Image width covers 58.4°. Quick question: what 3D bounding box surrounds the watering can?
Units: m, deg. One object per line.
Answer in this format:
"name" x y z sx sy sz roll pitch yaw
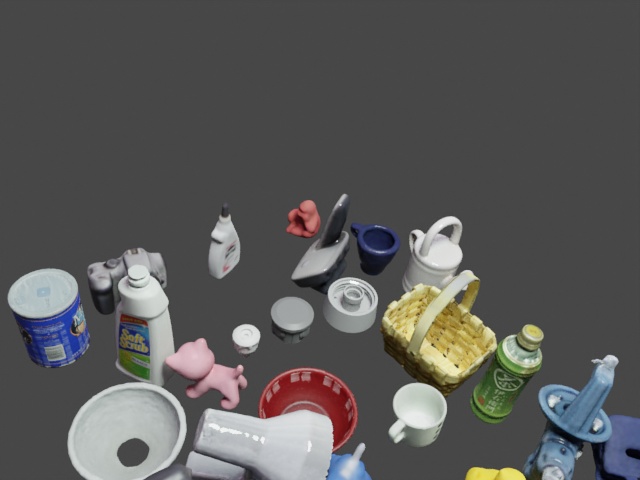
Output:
"watering can" 0.241 0.036 1.156 0.172 0.194 0.101 33 48 23

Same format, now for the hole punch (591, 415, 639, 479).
"hole punch" 0.516 0.356 0.943 0.108 0.091 0.101 13 43 4

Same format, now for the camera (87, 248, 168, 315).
"camera" -0.345 0.090 1.057 0.143 0.101 0.136 -14 48 -23

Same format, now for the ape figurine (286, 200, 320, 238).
"ape figurine" -0.032 -0.050 1.272 0.076 0.092 0.077 -13 47 -22

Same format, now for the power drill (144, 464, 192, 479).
"power drill" -0.255 0.379 0.686 0.230 0.208 0.075 -25 53 -32

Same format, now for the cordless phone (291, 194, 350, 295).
"cordless phone" 0.011 0.004 1.154 0.094 0.185 0.148 19 43 10

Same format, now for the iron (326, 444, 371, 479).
"iron" -0.009 0.393 0.767 0.118 0.141 0.259 28 46 18

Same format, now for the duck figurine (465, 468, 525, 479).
"duck figurine" 0.279 0.379 0.877 0.104 0.086 0.078 27 45 17

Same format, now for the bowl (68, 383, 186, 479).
"bowl" -0.284 0.304 0.859 0.167 0.075 0.167 5 43 -5

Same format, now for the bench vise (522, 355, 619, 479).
"bench vise" 0.408 0.293 0.895 0.121 0.220 0.207 15 43 5

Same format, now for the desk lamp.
"desk lamp" -0.094 0.310 0.786 0.203 0.213 0.118 7 43 -3

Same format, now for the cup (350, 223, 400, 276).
"cup" 0.106 0.022 1.219 0.117 0.095 0.092 34 48 24

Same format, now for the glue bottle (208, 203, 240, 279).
"glue bottle" -0.189 -0.004 1.133 0.037 0.173 0.078 23 44 15

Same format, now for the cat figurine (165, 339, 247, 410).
"cat figurine" -0.185 0.212 0.944 0.127 0.118 0.067 13 43 3
